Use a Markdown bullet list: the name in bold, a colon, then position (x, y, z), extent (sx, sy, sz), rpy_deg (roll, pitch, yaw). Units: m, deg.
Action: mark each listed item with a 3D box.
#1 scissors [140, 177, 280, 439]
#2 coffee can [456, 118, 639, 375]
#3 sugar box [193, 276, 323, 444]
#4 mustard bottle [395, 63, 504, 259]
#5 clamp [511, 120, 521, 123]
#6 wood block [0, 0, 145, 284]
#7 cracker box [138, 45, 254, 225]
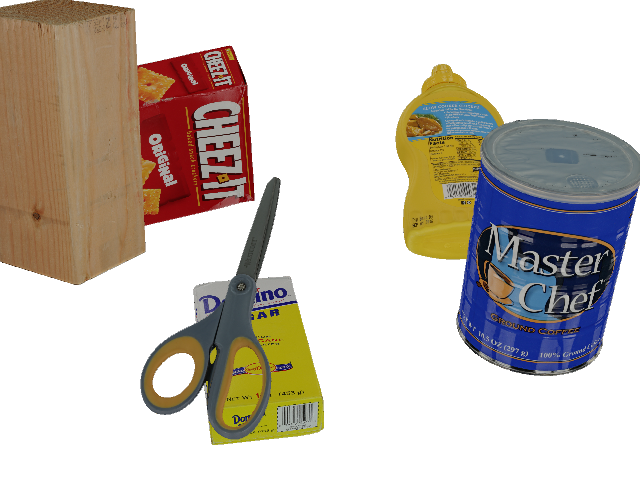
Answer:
- **scissors**: position (-0.073, 0.042, 0.737), extent (0.096, 0.202, 0.016), rpy_deg (-5, -32, 3)
- **coffee can**: position (0.150, 0.004, 0.712), extent (0.103, 0.140, 0.103), rpy_deg (2, 32, -2)
- **sugar box**: position (-0.057, 0.097, 0.920), extent (0.093, 0.048, 0.176), rpy_deg (-5, 35, -10)
- **mustard bottle**: position (0.114, -0.077, 0.925), extent (0.096, 0.191, 0.058), rpy_deg (-2, -33, 0)
- **clamp**: position (0.235, -0.064, 1.111), extent (0.120, 0.039, 0.171), rpy_deg (16, 44, 18)
- **wood block**: position (-0.206, -0.082, 0.859), extent (0.091, 0.206, 0.090), rpy_deg (14, 25, 27)
- **cracker box**: position (-0.177, -0.090, 1.055), extent (0.213, 0.072, 0.164), rpy_deg (-13, -39, -11)
